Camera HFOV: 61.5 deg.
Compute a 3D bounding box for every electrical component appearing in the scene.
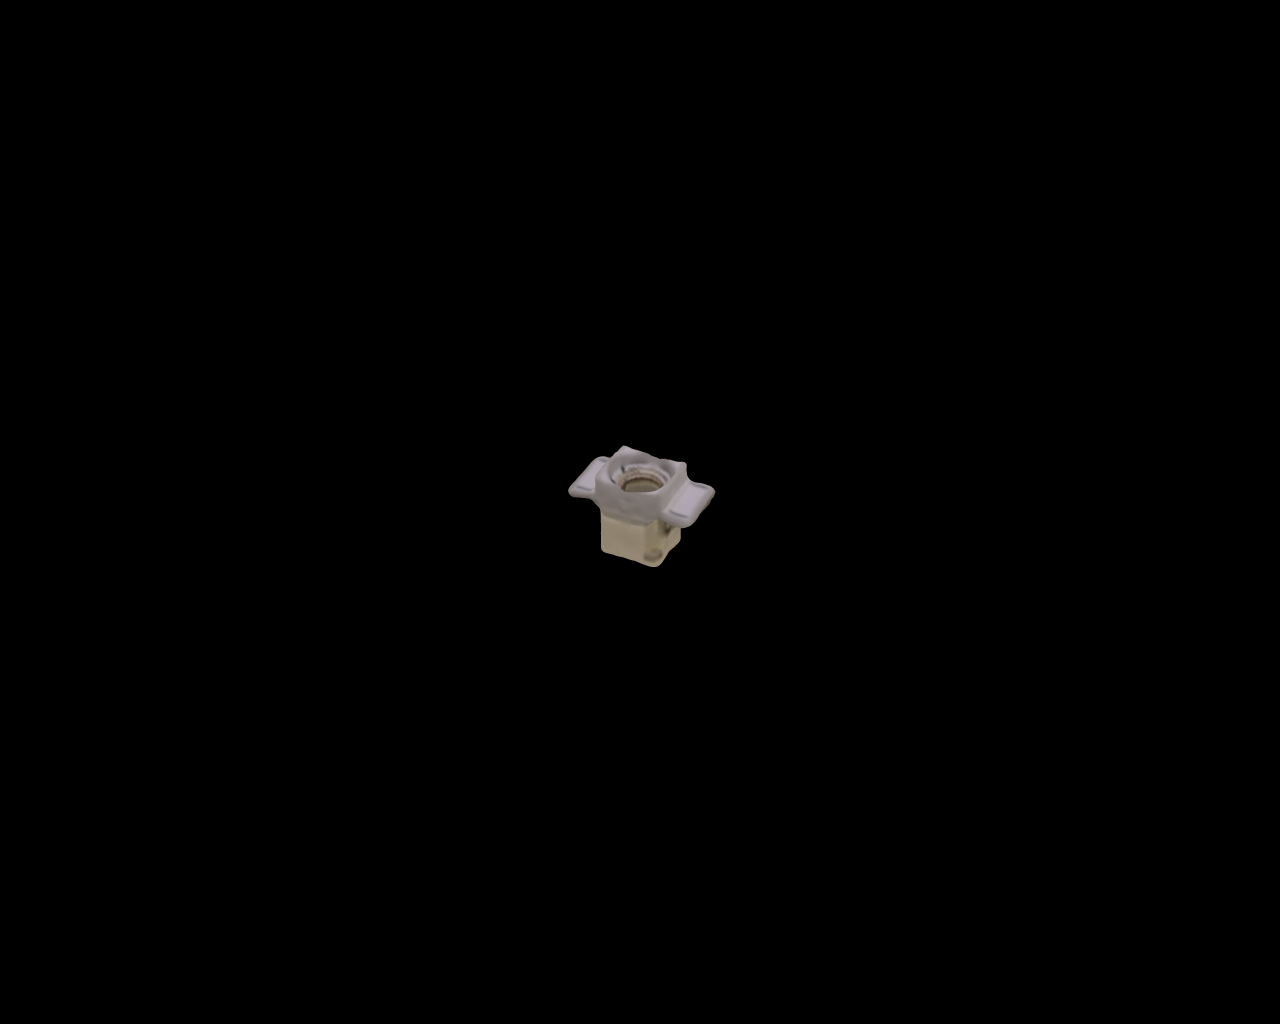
[{"bbox_3d":[0.001,-0.003,0.650,0.081,0.063,0.042,17,40,22],"label":"electrical component"}]
